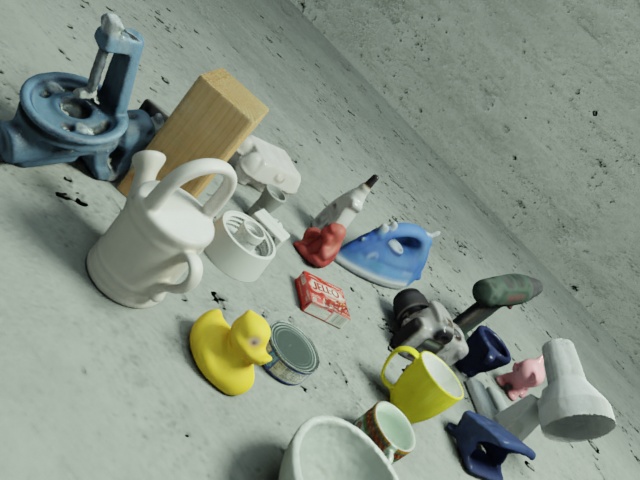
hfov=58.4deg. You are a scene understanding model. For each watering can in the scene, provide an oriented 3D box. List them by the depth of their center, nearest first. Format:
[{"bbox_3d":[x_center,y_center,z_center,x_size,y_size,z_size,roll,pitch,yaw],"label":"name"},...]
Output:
[{"bbox_3d":[-0.173,-0.026,0.643,0.173,0.193,0.101,47,23,7],"label":"watering can"}]

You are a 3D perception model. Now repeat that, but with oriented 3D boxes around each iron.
[{"bbox_3d":[0.147,0.012,1.188,0.259,0.141,0.118,13,38,-52],"label":"iron"}]

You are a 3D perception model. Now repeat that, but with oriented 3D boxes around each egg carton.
[{"bbox_3d":[-0.107,-0.140,1.110,0.151,0.069,0.107,17,35,-48],"label":"egg carton"}]

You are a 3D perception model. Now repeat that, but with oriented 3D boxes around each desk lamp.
[{"bbox_3d":[0.398,0.291,1.041,0.118,0.213,0.203,31,26,-29],"label":"desk lamp"}]

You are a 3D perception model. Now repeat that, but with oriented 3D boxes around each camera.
[{"bbox_3d":[0.204,0.158,1.086,0.144,0.100,0.136,28,27,-34],"label":"camera"}]

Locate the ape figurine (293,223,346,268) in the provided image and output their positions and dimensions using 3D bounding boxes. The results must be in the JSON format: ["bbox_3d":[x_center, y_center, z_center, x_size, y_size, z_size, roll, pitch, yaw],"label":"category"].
[{"bbox_3d":[0.009,0.004,1.033,0.076,0.092,0.077,33,25,-26],"label":"ape figurine"}]

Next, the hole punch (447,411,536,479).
[{"bbox_3d":[0.281,0.327,0.940,0.109,0.091,0.101,29,27,-32],"label":"hole punch"}]

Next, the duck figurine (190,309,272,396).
[{"bbox_3d":[-0.097,0.117,0.669,0.104,0.086,0.078,53,24,19],"label":"duck figurine"}]

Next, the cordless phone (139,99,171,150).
[{"bbox_3d":[-0.197,-0.190,0.894,0.148,0.184,0.094,38,23,-15],"label":"cordless phone"}]

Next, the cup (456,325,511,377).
[{"bbox_3d":[0.319,0.238,1.151,0.091,0.094,0.118,47,23,5],"label":"cup"}]

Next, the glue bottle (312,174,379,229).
[{"bbox_3d":[0.053,-0.064,1.117,0.037,0.173,0.078,31,26,-30],"label":"glue bottle"}]

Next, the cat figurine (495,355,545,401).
[{"bbox_3d":[0.455,0.294,1.255,0.128,0.117,0.067,6,44,-56],"label":"cat figurine"}]

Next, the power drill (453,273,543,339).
[{"bbox_3d":[0.365,0.146,1.238,0.230,0.208,0.075,12,38,-52],"label":"power drill"}]

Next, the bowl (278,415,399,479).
[{"bbox_3d":[0.014,0.275,0.599,0.168,0.074,0.167,36,24,-19],"label":"bowl"}]

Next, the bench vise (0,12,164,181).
[{"bbox_3d":[-0.269,-0.179,0.709,0.121,0.219,0.208,45,23,0],"label":"bench vise"}]
